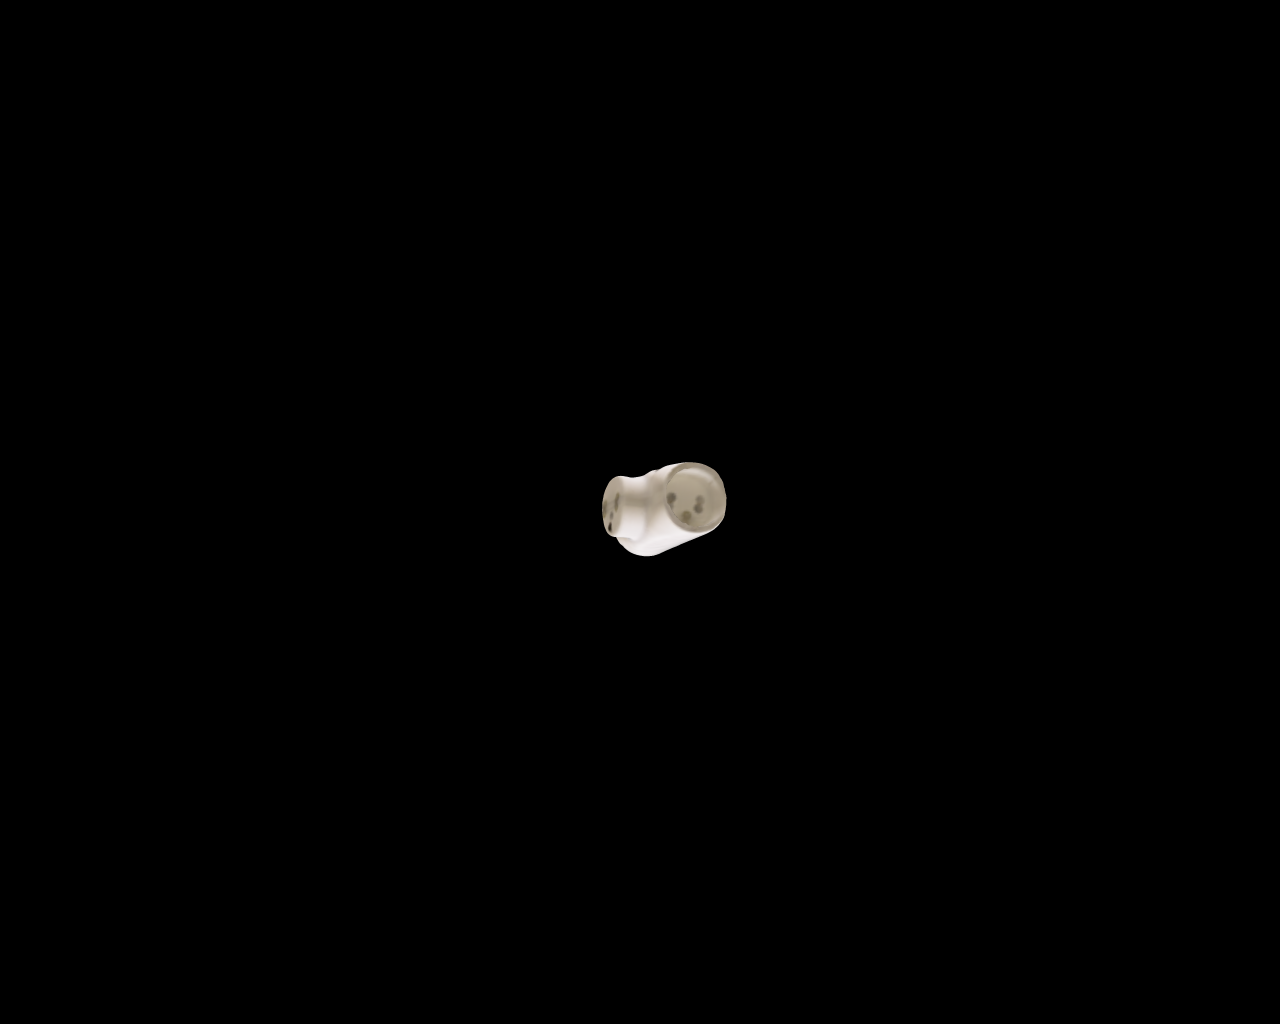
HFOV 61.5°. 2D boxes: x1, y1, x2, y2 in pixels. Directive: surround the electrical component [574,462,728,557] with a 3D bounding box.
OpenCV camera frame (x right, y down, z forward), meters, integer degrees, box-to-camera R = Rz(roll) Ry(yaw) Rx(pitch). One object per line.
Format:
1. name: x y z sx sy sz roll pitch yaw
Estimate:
1. electrical component: 0.001 -0.003 0.650 0.079 0.044 0.077 6 -15 -23
